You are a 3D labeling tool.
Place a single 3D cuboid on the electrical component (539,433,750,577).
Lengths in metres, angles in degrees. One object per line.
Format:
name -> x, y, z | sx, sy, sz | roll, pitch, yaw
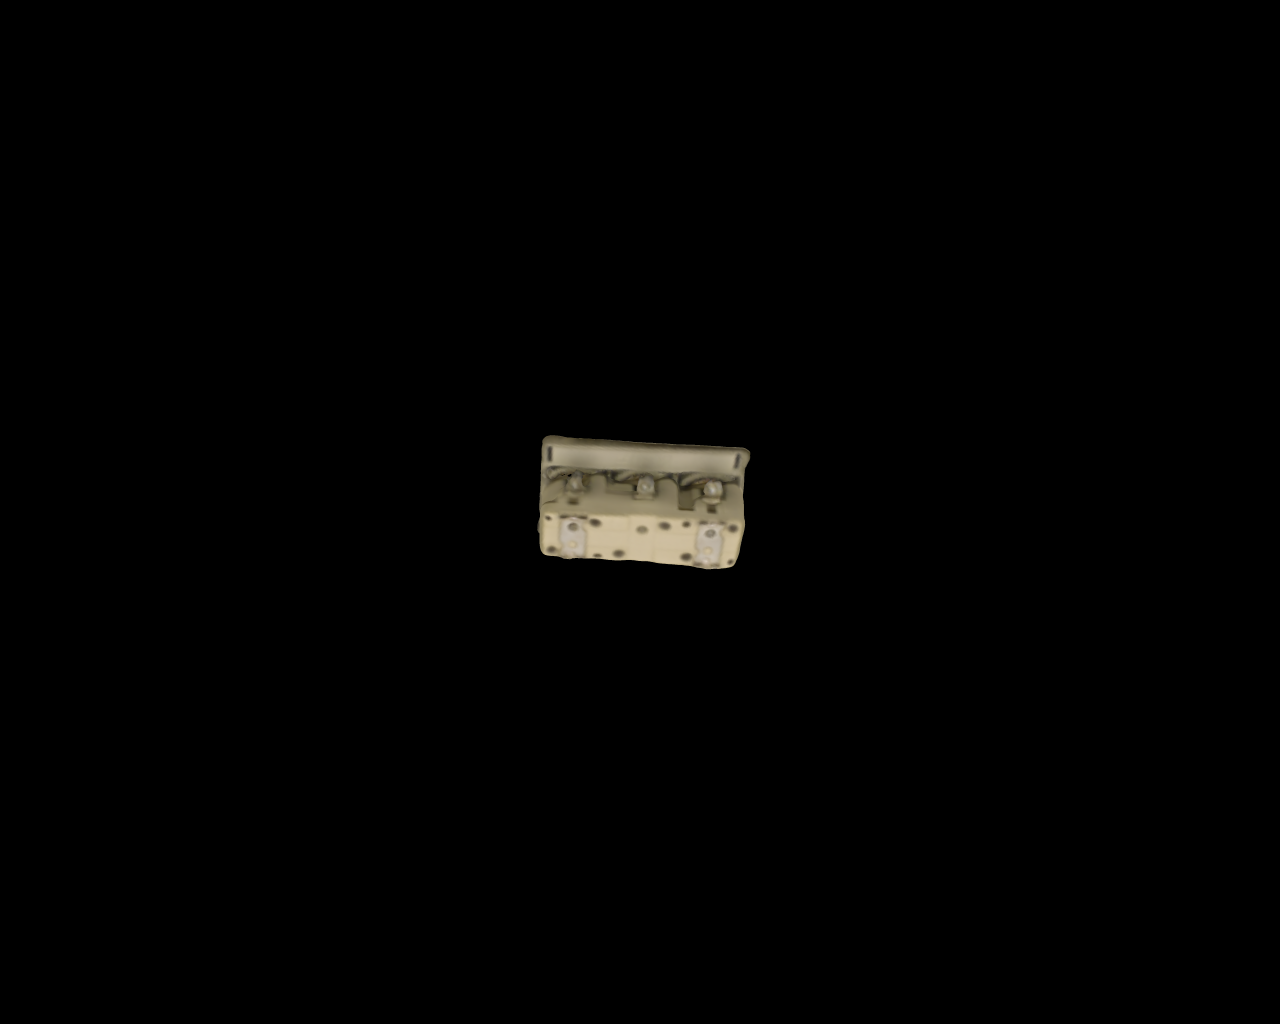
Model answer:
electrical component -> 0.001, -0.003, 0.650 | 0.121, 0.078, 0.063 | 4, 44, -4
